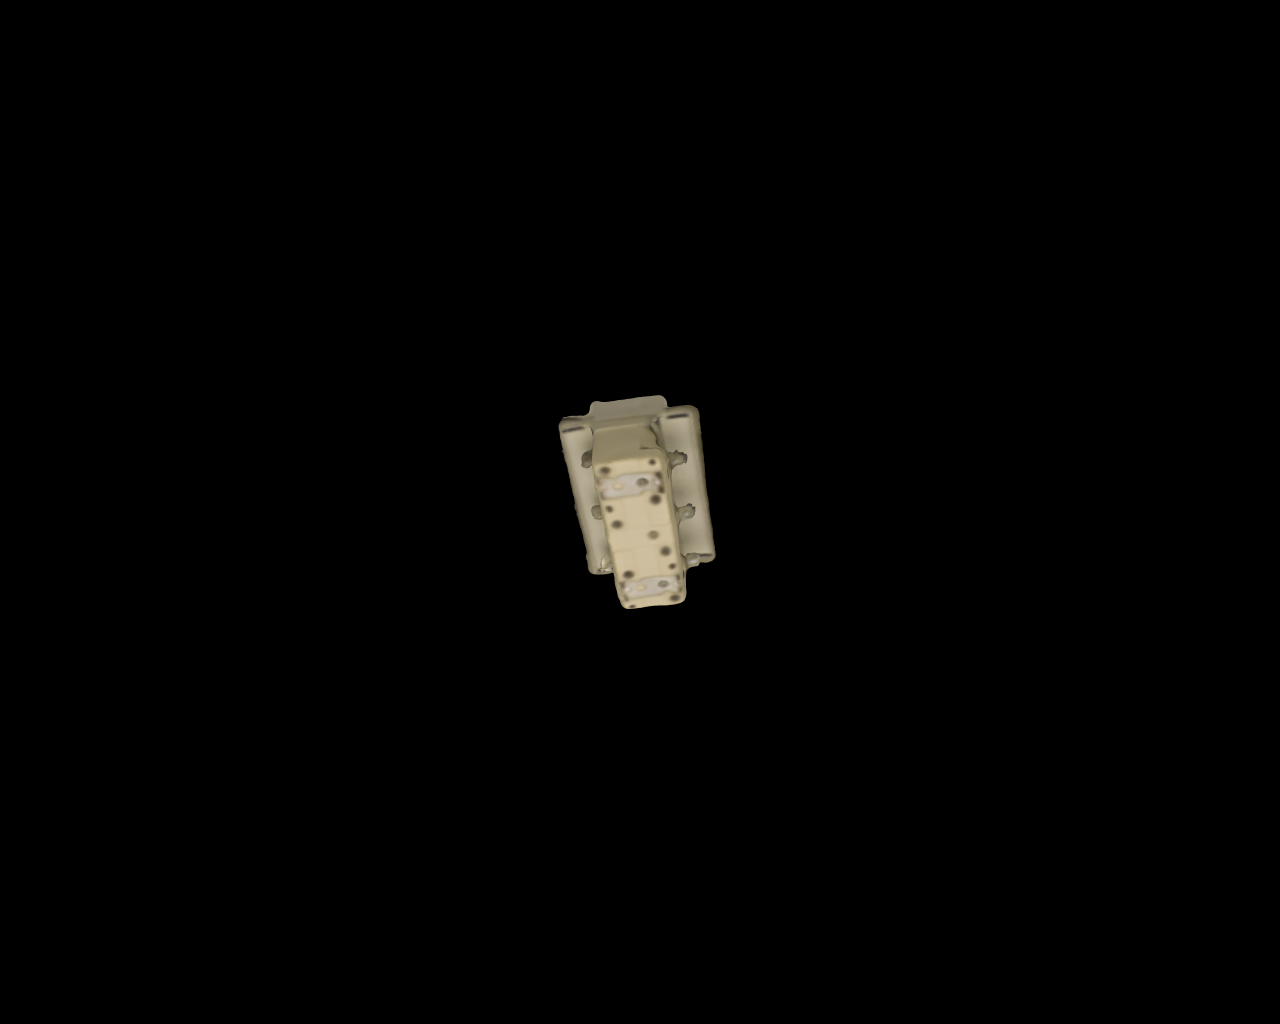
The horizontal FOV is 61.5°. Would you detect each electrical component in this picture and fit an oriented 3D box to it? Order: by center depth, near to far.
[{"bbox_3d":[0.001,-0.003,0.650,0.079,0.121,0.063,-5,39,5],"label":"electrical component"}]
